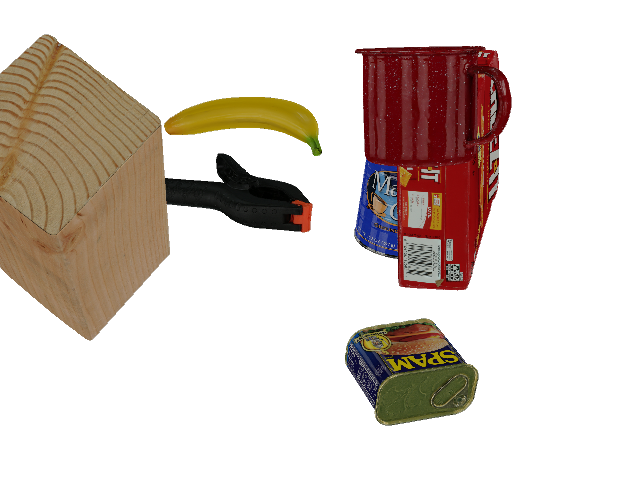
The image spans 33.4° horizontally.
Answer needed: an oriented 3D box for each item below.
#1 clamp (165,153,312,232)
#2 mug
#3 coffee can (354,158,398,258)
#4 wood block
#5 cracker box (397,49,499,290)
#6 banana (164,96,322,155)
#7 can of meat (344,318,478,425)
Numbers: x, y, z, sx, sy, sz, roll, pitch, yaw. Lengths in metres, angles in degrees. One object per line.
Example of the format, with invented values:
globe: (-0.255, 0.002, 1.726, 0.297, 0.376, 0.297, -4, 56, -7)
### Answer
clamp: (-0.086, -0.043, 1.033, 0.120, 0.039, 0.172, -26, 34, -37)
mug: (0.082, -0.096, 0.762, 0.117, 0.081, 0.093, 6, 13, 33)
coffee can: (0.100, -0.063, 1.275, 0.102, 0.140, 0.103, 6, 28, -3)
wood block: (-0.158, -0.023, 0.672, 0.090, 0.090, 0.206, 38, -20, 8)
cracker box: (0.125, -0.073, 1.005, 0.072, 0.164, 0.213, 4, 27, 15)
banana: (-0.084, -0.141, 1.249, 0.198, 0.037, 0.069, 8, 41, 18)
can of meat: (0.083, 0.120, 1.001, 0.102, 0.057, 0.084, -6, 31, -21)
